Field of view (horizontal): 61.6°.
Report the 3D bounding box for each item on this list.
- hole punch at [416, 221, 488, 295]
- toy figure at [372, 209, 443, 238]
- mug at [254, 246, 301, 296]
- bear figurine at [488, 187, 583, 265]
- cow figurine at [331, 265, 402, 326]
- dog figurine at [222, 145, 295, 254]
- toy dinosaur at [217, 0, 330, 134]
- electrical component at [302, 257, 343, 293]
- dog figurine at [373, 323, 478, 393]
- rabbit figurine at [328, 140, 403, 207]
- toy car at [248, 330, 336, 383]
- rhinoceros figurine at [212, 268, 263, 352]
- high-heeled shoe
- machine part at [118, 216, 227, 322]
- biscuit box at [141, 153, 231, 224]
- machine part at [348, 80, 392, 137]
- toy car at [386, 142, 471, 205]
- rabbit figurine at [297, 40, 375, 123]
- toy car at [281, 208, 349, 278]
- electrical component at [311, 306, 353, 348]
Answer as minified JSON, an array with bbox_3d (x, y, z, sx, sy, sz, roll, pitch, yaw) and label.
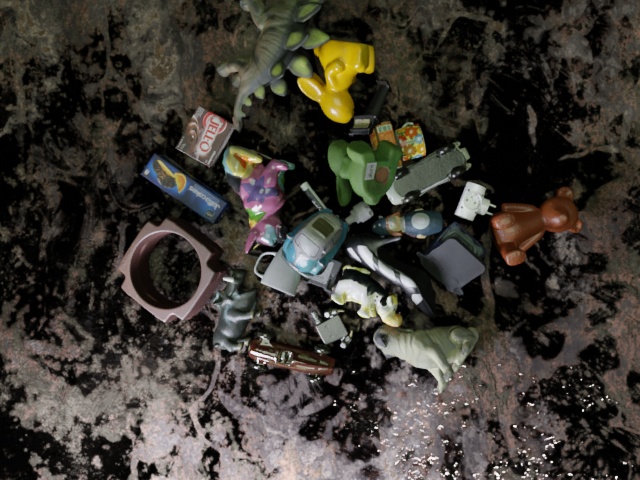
[{"bbox_3d":[0.298,0.036,1.190,0.142,0.092,0.116,40,127,-9],"label":"hole punch"},{"bbox_3d":[0.193,-0.036,1.201,0.155,0.057,0.064,-4,49,3],"label":"toy figure"},{"bbox_3d":[-0.086,0.059,1.214,0.110,0.080,0.107,23,82,9],"label":"mug"},{"bbox_3d":[0.471,-0.034,1.151,0.196,0.132,0.120,-15,100,9],"label":"bear figurine"},{"bbox_3d":[0.115,0.123,1.191,0.167,0.068,0.098,24,94,15],"label":"cow figurine"},{"bbox_3d":[-0.146,-0.084,1.192,0.192,0.108,0.219,17,97,1],"label":"dog figurine"},{"bbox_3d":[-0.077,-0.441,1.132,0.199,0.105,0.471,30,103,27],"label":"toy dinosaur"},{"bbox_3d":[0.014,0.051,1.219,0.075,0.048,0.119,24,96,1],"label":"electrical component"},{"bbox_3d":[0.236,0.218,1.201,0.191,0.121,0.172,36,52,22],"label":"dog figurine"},{"bbox_3d":[0.084,-0.156,1.167,0.121,0.170,0.158,-18,124,-27],"label":"rabbit figurine"},{"bbox_3d":[-0.066,0.270,1.233,0.202,0.053,0.089,14,91,3],"label":"toy car"},{"bbox_3d":[-0.193,0.160,1.228,0.112,0.073,0.190,15,96,13],"label":"rhinoceros figurine"},{"bbox_3d":[0.158,0.088,1.210,0.145,0.086,0.248,-18,107,31],"label":"high-heeled shoe"},{"bbox_3d":[-0.329,0.065,1.207,0.201,0.087,0.201,36,99,9],"label":"machine part"},{"bbox_3d":[-0.301,-0.115,1.219,0.203,0.059,0.063,34,94,1],"label":"biscuit box"},{"bbox_3d":[0.115,-0.285,1.170,0.039,0.084,0.139,33,75,-29],"label":"machine part"},{"bbox_3d":[0.238,-0.147,1.191,0.202,0.056,0.073,-28,92,2],"label":"toy car"},{"bbox_3d":[0.034,-0.342,1.166,0.162,0.122,0.173,4,112,6],"label":"rabbit figurine"},{"bbox_3d":[-0.002,-0.003,1.152,0.109,0.103,0.161,42,71,6],"label":"toy car"},{"bbox_3d":[0.032,0.199,1.226,0.078,0.045,0.102,-21,92,3],"label":"electrical component"}]
